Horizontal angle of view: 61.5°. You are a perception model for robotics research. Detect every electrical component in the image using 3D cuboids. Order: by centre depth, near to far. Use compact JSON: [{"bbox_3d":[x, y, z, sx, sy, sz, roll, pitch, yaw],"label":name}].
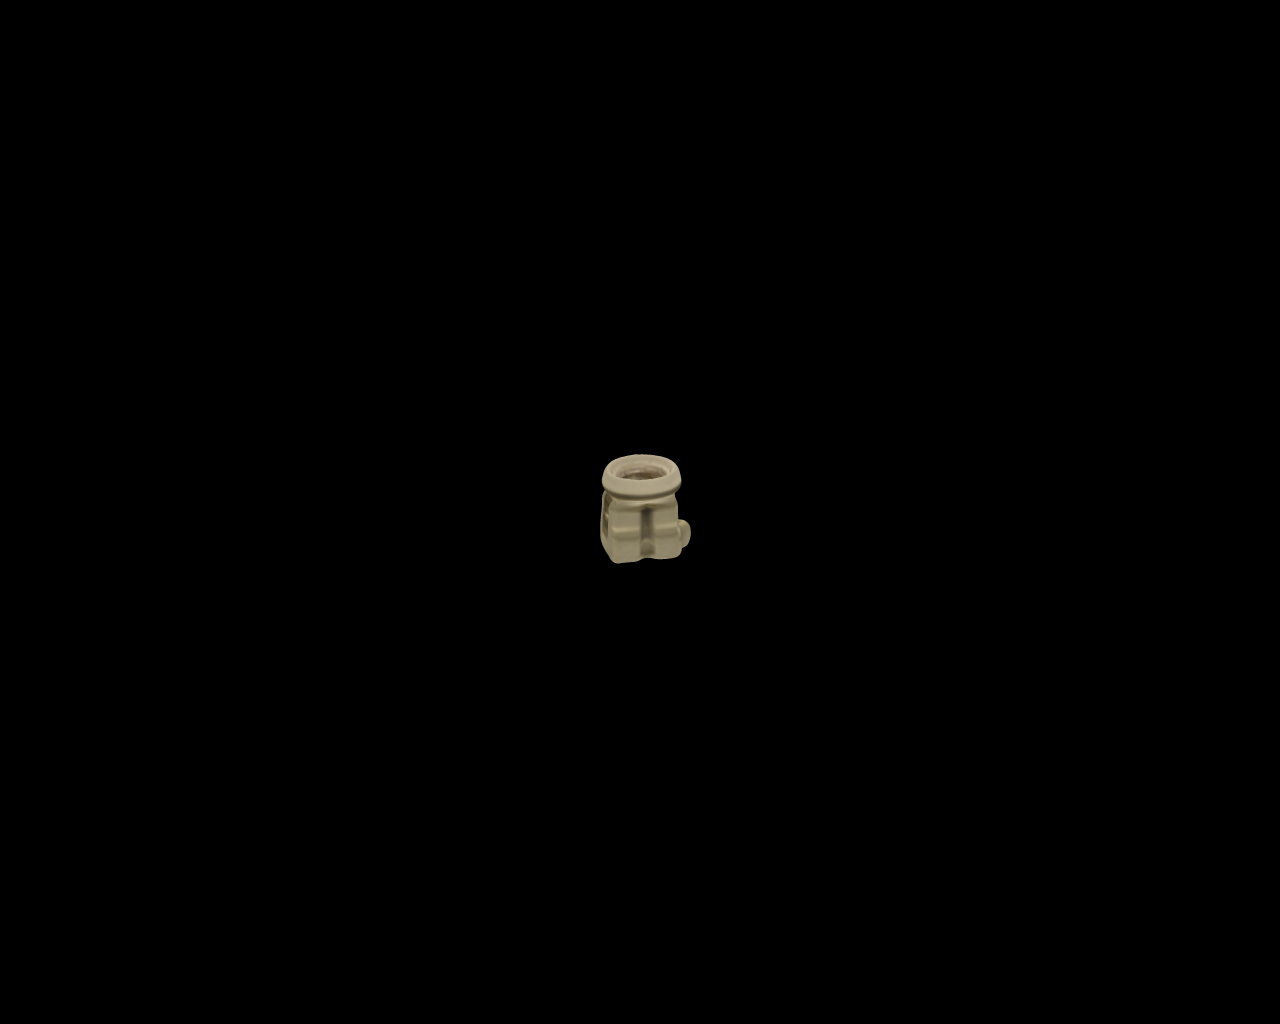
[{"bbox_3d":[0.001,-0.003,0.650,0.066,0.055,0.048,-6,24,-14],"label":"electrical component"}]
